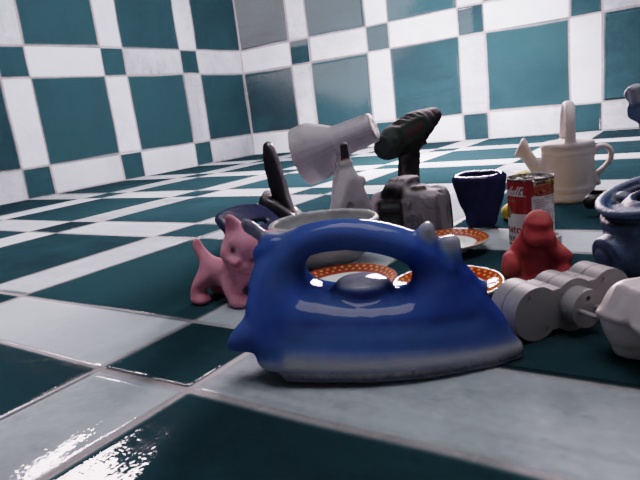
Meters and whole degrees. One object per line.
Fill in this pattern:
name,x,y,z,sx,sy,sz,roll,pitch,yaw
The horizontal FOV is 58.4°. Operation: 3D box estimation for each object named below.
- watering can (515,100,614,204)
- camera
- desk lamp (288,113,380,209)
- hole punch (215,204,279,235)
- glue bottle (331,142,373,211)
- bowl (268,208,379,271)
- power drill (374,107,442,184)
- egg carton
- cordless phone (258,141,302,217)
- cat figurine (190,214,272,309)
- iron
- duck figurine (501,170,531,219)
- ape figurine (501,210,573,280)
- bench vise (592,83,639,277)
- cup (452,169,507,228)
watering can,0.479,-0.174,1.128,0.173,0.194,0.101,-7,13,-3
camera,0.179,-0.070,1.034,0.142,0.101,0.137,3,16,36
desk lamp,0.048,-0.137,1.137,0.202,0.214,0.118,-2,14,18
hole punch,-0.103,-0.011,0.939,0.109,0.091,0.100,-18,17,-41
glue bottle,0.051,-0.079,0.976,0.078,0.173,0.037,-13,14,-26
bowl,0.008,0.003,0.859,0.167,0.075,0.167,-6,13,2
power drill,0.198,-0.168,1.210,0.075,0.208,0.230,4,16,38
egg carton,0.295,0.069,0.436,0.107,0.069,0.150,-10,13,-13
cordless phone,-0.078,-0.103,1.118,0.094,0.185,0.147,-8,13,-5
cat figurine,-0.112,0.022,0.738,0.127,0.118,0.067,0,15,27
iron,0.046,0.042,0.519,0.258,0.141,0.119,-4,13,12
duck figurine,0.363,-0.081,1.022,0.077,0.086,0.104,-4,13,10
ape figurine,0.250,0.011,0.662,0.077,0.092,0.076,-1,14,23
bench vise,0.414,-0.078,0.678,0.208,0.220,0.121,-14,15,-28
cup,0.279,-0.073,1.009,0.091,0.095,0.118,-6,13,4
